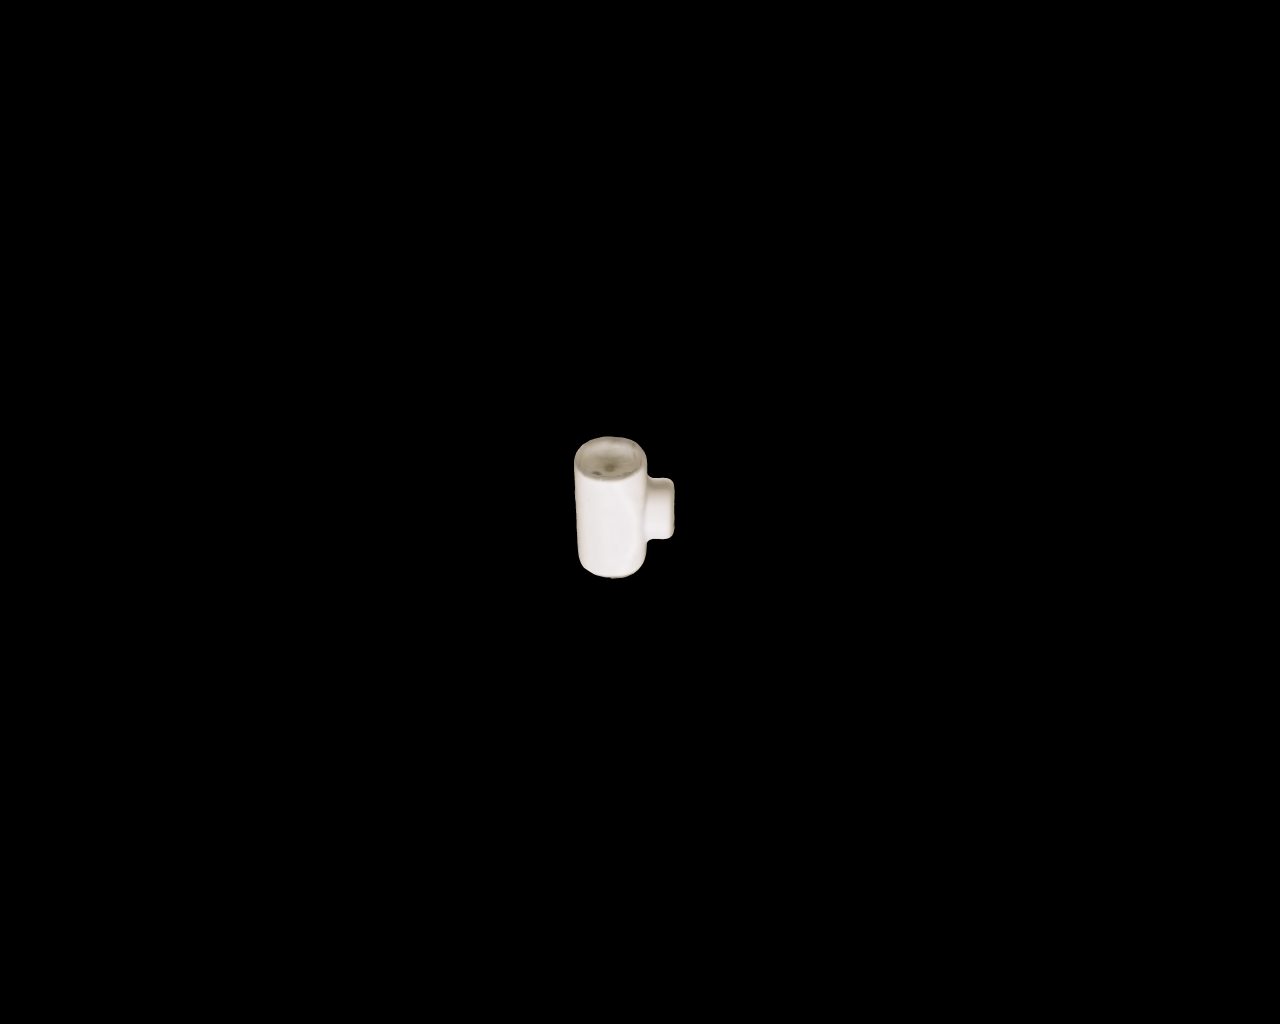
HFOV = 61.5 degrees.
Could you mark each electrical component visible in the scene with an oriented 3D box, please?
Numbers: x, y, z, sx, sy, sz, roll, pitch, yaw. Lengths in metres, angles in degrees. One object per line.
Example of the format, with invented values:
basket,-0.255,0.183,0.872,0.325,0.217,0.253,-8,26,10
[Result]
electrical component,0.001,-0.003,0.650,0.079,0.077,0.044,0,40,0
